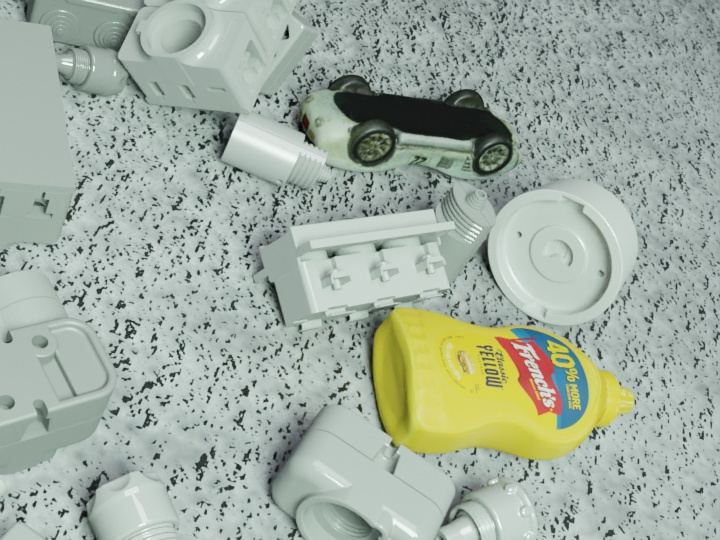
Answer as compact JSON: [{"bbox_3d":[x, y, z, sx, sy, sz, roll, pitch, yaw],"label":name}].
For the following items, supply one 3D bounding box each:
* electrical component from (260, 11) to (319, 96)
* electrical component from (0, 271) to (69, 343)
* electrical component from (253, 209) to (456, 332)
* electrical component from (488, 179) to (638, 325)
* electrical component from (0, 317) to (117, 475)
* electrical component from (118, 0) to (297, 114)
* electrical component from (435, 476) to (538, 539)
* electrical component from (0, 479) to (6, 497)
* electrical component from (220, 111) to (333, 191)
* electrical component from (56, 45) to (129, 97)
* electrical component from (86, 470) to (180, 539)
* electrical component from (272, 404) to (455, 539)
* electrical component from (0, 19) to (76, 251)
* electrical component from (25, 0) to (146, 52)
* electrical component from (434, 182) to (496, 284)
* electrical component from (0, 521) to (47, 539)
[{"bbox_3d":[-0.069,-0.181,0.877,0.047,0.065,0.077,42,14,10],"label":"electrical component"},{"bbox_3d":[-0.235,0.026,0.592,0.138,0.052,0.073,-14,60,-38],"label":"electrical component"},{"bbox_3d":[0.000,0.000,0.744,0.121,0.079,0.063,-9,78,-36],"label":"electrical component"},{"bbox_3d":[0.160,-0.018,0.827,0.108,0.108,0.060,43,38,11],"label":"electrical component"},{"bbox_3d":[-0.186,0.070,0.575,0.095,0.059,0.053,-14,60,-38],"label":"electrical component"},{"bbox_3d":[-0.105,-0.198,0.797,0.089,0.061,0.150,9,65,22],"label":"electrical component"},{"bbox_3d":[0.074,0.157,0.660,0.062,0.048,0.048,-14,60,-31],"label":"electrical component"},{"bbox_3d":[-0.200,0.126,0.535,0.035,0.035,0.061,36,41,3],"label":"electrical component"},{"bbox_3d":[-0.059,-0.085,0.804,0.081,0.043,0.043,23,44,-10],"label":"electrical component"},{"bbox_3d":[-0.201,-0.146,0.777,0.061,0.035,0.035,4,48,-44],"label":"electrical component"},{"bbox_3d":[-0.115,0.140,0.565,0.043,0.043,0.062,-11,59,-37],"label":"electrical component"},{"bbox_3d":[0.000,0.133,0.631,0.095,0.053,0.059,34,43,1],"label":"electrical component"},{"bbox_3d":[-0.241,-0.090,0.689,0.089,0.061,0.150,3,50,-28],"label":"electrical component"},{"bbox_3d":[-0.211,-0.215,0.830,0.100,0.048,0.099,7,48,-25],"label":"electrical component"},{"bbox_3d":[0.071,-0.030,0.801,0.043,0.081,0.043,16,45,-17],"label":"electrical component"},{"bbox_3d":[-0.157,0.179,0.501,0.100,0.048,0.099,35,43,2],"label":"electrical component"}]
